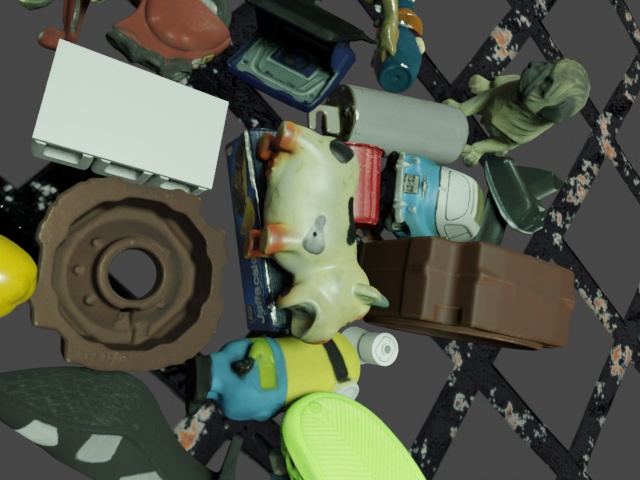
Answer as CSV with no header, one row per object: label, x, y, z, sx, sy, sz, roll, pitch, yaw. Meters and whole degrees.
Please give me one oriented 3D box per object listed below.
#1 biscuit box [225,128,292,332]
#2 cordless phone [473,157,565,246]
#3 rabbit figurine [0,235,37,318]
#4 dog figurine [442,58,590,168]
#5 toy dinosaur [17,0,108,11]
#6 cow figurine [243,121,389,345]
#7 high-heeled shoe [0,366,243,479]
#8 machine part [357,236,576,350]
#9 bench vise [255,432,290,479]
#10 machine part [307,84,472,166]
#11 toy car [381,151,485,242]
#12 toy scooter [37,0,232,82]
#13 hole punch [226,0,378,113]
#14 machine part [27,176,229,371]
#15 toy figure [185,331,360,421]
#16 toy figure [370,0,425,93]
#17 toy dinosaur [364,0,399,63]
biscuit box,-0.049,-0.008,0.554,0.063,0.059,0.202,-5,86,-32
cordless phone,0.249,-0.012,0.727,0.146,0.089,0.184,3,106,-59
rabbit figurine,-0.286,0.053,0.375,0.173,0.122,0.162,-41,82,-8
dog figurine,0.281,-0.182,0.697,0.172,0.191,0.121,-43,105,-29
toy dinosaur,-0.280,-0.212,0.371,0.405,0.131,0.192,-45,109,-15
cow figurine,-0.001,-0.002,0.501,0.127,0.085,0.195,9,78,-23
high-heeled shoe,-0.178,0.201,0.464,0.249,0.086,0.145,20,106,-9
machine part,0.143,0.062,0.576,0.201,0.201,0.087,17,78,-28
bench vise,0.010,0.299,0.517,0.223,0.129,0.240,-20,98,-34
machine part,0.091,-0.135,0.644,0.243,0.079,0.079,2,82,-29
toy car,0.133,-0.041,0.610,0.161,0.103,0.109,40,55,-65
toy scooter,-0.178,-0.206,0.497,0.184,0.075,0.135,29,71,-21
hole punch,-0.025,-0.203,0.569,0.142,0.092,0.116,28,32,10
machine part,-0.169,0.031,0.482,0.179,0.056,0.179,4,83,-31
toy figure,-0.041,0.131,0.530,0.180,0.082,0.089,8,79,-27
toy figure,0.095,-0.249,0.666,0.064,0.057,0.154,7,57,2
toy dinosaur,-0.004,-0.416,0.548,0.105,0.199,0.470,-30,109,-39
